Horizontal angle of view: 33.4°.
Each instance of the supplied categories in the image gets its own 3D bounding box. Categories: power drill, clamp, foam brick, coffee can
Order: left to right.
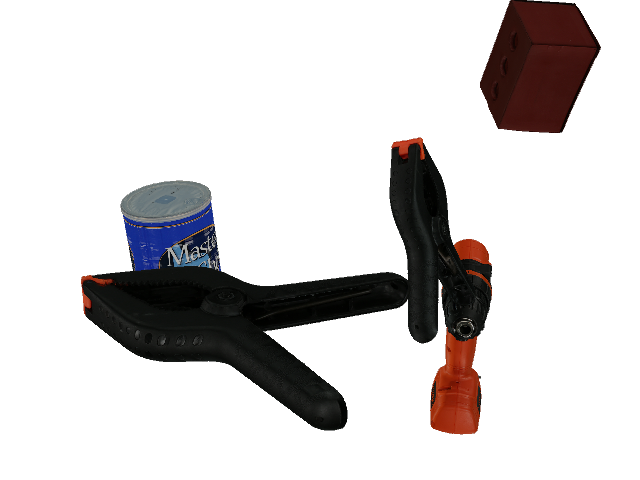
[{"bbox_3d":[-0.168,0.015,1.232,0.103,0.140,0.103,-4,26,2],"label":"coffee can"},{"bbox_3d":[-0.051,0.047,0.680,0.210,0.036,0.164,12,27,22],"label":"clamp"},{"bbox_3d":[0.089,0.001,0.917,0.039,0.171,0.120,-13,16,24],"label":"clamp"},{"bbox_3d":[0.153,0.112,1.152,0.057,0.188,0.184,7,25,8],"label":"power drill"},{"bbox_3d":[0.151,-0.121,0.744,0.051,0.053,0.078,-1,-43,-14],"label":"foam brick"}]

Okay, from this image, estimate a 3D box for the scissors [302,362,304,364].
[{"bbox_3d":[-0.091,0.065,0.889,0.202,0.016,0.096,12,25,15],"label":"scissors"}]
